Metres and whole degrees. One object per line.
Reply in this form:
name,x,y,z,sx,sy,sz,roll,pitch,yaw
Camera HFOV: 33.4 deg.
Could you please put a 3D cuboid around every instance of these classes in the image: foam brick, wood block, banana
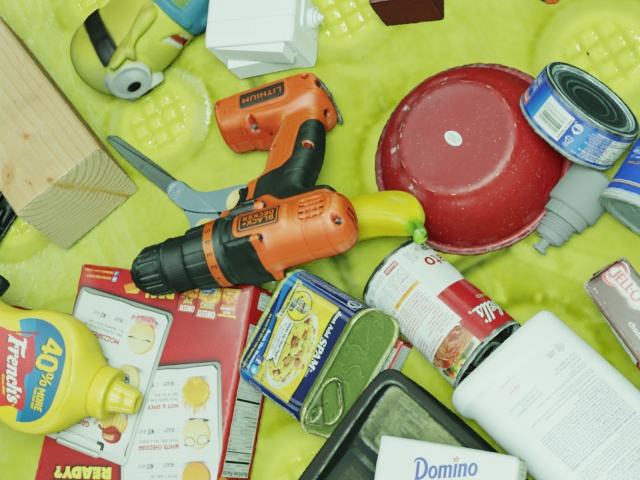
foam brick,0.073,-0.224,0.886,0.053,0.051,0.078,-3,76,20
wood block,-0.266,-0.105,0.959,0.090,0.090,0.206,-39,66,-3
banana,0.006,-0.006,0.838,0.198,0.069,0.037,-14,103,34

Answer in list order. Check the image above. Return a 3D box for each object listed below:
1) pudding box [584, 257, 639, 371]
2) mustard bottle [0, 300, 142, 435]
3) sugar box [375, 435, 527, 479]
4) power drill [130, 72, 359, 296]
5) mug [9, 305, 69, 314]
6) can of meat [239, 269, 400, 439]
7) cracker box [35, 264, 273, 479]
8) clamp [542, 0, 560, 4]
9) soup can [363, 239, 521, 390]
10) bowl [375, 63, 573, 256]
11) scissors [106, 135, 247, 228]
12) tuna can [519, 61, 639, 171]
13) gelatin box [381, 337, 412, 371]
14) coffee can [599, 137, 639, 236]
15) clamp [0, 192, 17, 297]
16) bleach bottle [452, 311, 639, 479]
pudding box,0.230,0.072,0.728,0.039,0.090,0.113,-35,68,11
mustard bottle,-0.227,0.098,0.827,0.192,0.058,0.096,16,87,12
sugar box,0.073,0.219,0.674,0.093,0.048,0.176,6,76,21
power drill,-0.056,-0.042,0.845,0.185,0.057,0.187,-13,45,18
mug,-0.258,0.109,0.912,0.117,0.081,0.093,-39,67,8
can of meat,-0.004,0.082,0.792,0.084,0.057,0.102,29,91,41
cracker box,-0.131,0.135,0.863,0.164,0.072,0.213,6,80,23
clamp,0.165,-0.275,0.870,0.120,0.039,0.171,-3,76,21
soup can,0.090,0.055,0.799,0.102,0.068,0.068,43,94,25
bowl,0.112,-0.072,0.830,0.162,0.055,0.162,-6,74,20
scissors,-0.104,-0.048,0.929,0.096,0.016,0.202,-39,67,6
tuna can,0.191,-0.092,0.785,0.086,0.085,0.034,52,127,24
gelatin box,0.019,0.104,0.834,0.073,0.030,0.089,26,89,25
coffee can,0.275,-0.062,0.738,0.103,0.102,0.140,32,89,25
clamp,-0.336,0.048,0.963,0.210,0.036,0.164,-40,28,22
bleach bottle,0.211,0.168,0.725,0.102,0.068,0.251,-43,67,-1
